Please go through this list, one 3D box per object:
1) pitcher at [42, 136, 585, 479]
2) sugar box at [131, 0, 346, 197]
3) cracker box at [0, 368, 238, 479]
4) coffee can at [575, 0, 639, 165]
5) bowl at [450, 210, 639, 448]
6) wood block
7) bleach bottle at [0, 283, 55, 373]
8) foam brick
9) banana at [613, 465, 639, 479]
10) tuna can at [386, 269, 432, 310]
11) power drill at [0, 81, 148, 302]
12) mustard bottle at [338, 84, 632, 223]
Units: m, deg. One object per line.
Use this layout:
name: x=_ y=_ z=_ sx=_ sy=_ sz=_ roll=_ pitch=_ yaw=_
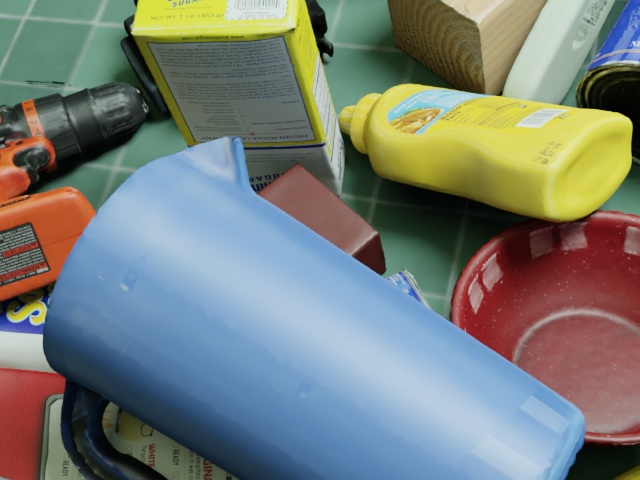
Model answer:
pitcher: x=-0.007 y=0.077 z=0.519 sx=0.243 sy=0.149 sz=0.144 roll=31 pitch=50 yaw=15
sugar box: x=-0.043 y=-0.088 z=0.656 sx=0.093 sy=0.176 sz=0.048 roll=1 pitch=64 yaw=11
cracker box: x=-0.118 y=0.164 z=0.593 sx=0.214 sy=0.072 sz=0.164 roll=4 pitch=63 yaw=12
coffee can: x=0.236 y=-0.125 z=0.665 sx=0.103 sy=0.103 sz=0.140 roll=25 pitch=69 yaw=22
bowl: x=0.153 y=0.058 z=0.595 sx=0.162 sy=0.055 sz=0.162 roll=-4 pitch=47 yaw=4
wood block: x=0.150 y=-0.202 z=0.733 sx=0.206 sy=0.090 sz=0.091 roll=-42 pitch=61 yaw=-12
bleach bottle: x=-0.176 y=0.054 z=0.667 sx=0.251 sy=0.068 sz=0.102 roll=-4 pitch=51 yaw=9
foam brick: x=-0.004 y=0.001 z=0.672 sx=0.051 sy=0.053 sz=0.078 roll=-42 pitch=63 yaw=-13
banana: x=0.232 y=0.135 z=0.556 sx=0.198 sy=0.037 sz=0.069 roll=3 pitch=52 yaw=11
tuna can: x=0.052 y=0.062 z=0.607 sx=0.033 sy=0.086 sz=0.086 roll=-25 pitch=60 yaw=-2
power drill: x=-0.189 y=-0.037 z=0.691 sx=0.184 sy=0.057 sz=0.188 roll=-22 pitch=31 yaw=-7
mustard bottle: x=0.087 y=-0.061 z=0.665 sx=0.192 sy=0.058 sz=0.096 roll=17 pitch=36 yaw=40
